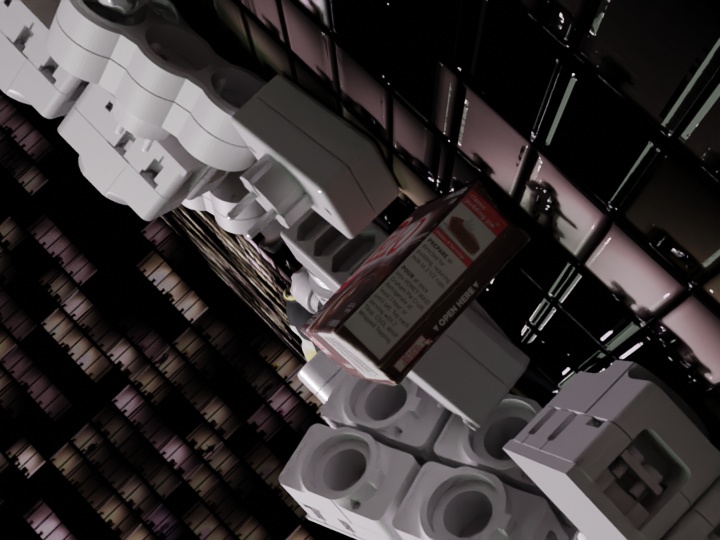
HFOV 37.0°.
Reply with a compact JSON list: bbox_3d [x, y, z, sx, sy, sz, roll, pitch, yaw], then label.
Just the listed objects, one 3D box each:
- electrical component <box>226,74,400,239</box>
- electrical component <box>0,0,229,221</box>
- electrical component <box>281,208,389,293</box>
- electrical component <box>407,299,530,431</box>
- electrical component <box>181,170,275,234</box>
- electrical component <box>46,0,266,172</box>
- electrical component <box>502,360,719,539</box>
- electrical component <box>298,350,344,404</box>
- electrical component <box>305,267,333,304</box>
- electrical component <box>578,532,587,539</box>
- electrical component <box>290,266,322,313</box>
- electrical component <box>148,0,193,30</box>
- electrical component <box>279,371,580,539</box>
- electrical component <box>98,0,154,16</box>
[{"bbox_3d":[-0.037,-0.048,0.568,0.083,0.076,0.047,40,170,35],"label":"electrical component"},{"bbox_3d":[-0.176,-0.127,0.758,0.186,0.060,0.105,46,-152,2],"label":"electrical component"},{"bbox_3d":[0.000,0.000,0.714,0.083,0.047,0.075,41,171,30],"label":"electrical component"},{"bbox_3d":[0.055,0.047,0.643,0.096,0.061,0.062,40,174,-18],"label":"electrical component"},{"bbox_3d":[-0.126,-0.089,0.846,0.138,0.052,0.073,31,149,25],"label":"electrical component"},{"bbox_3d":[-0.120,-0.101,0.624,0.138,0.073,0.052,34,-144,-4],"label":"electrical component"},{"bbox_3d":[0.148,0.116,0.483,0.150,0.062,0.089,47,172,-5],"label":"electrical component"},{"bbox_3d":[0.001,0.080,0.929,0.059,0.095,0.053,45,172,8],"label":"electrical component"},{"bbox_3d":[-0.017,0.008,0.852,0.043,0.043,0.081,41,170,31],"label":"electrical component"},{"bbox_3d":[0.177,0.176,0.663,0.080,0.051,0.080,45,172,8],"label":"electrical component"},{"bbox_3d":[-0.034,0.023,1.011,0.062,0.043,0.043,39,169,38],"label":"electrical component"},{"bbox_3d":[-0.114,-0.126,0.682,0.079,0.044,0.077,44,171,16],"label":"electrical component"},{"bbox_3d":[0.049,0.129,0.693,0.186,0.105,0.060,11,148,39],"label":"electrical component"},{"bbox_3d":[-0.138,-0.173,0.586,0.062,0.043,0.043,45,172,14],"label":"electrical component"}]
